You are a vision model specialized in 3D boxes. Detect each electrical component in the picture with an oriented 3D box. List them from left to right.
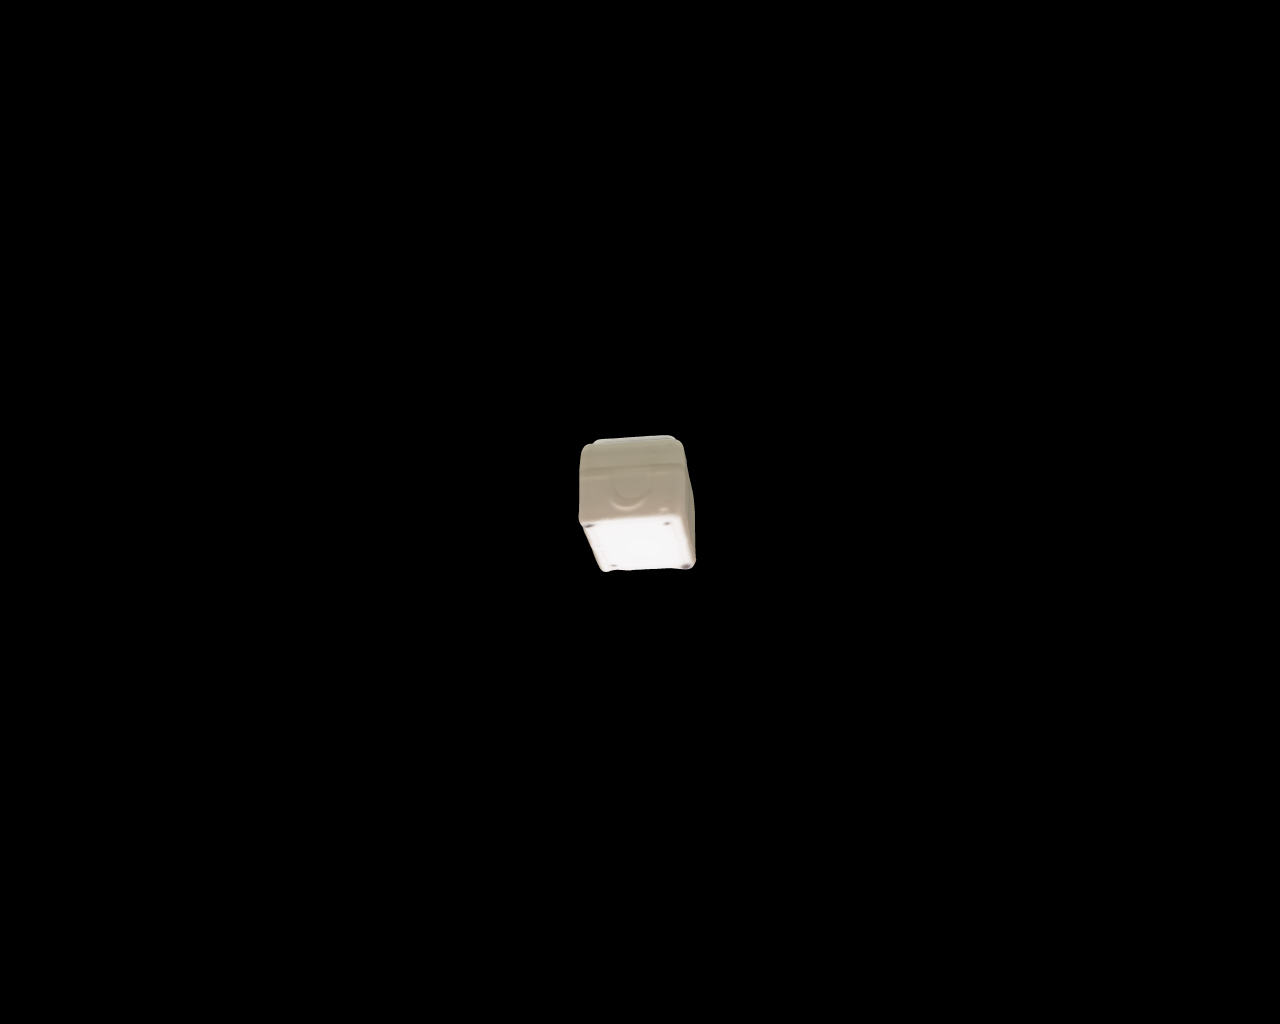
[{"bbox_3d":[0.001,-0.003,0.650,0.062,0.061,0.096,-3,-26,7],"label":"electrical component"}]
